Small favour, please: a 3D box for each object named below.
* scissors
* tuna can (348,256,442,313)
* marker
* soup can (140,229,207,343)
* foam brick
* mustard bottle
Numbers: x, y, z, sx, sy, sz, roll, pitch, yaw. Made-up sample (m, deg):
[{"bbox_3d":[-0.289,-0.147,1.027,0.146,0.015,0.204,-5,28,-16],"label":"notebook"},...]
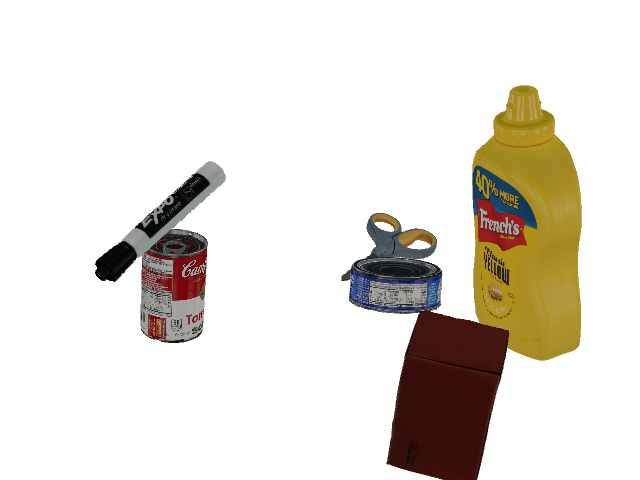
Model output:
[{"bbox_3d":[0.060,0.005,1.244,0.096,0.016,0.201,37,31,31],"label":"scissors"},{"bbox_3d":[0.069,0.040,0.985,0.086,0.034,0.086,2,12,-1],"label":"tuna can"},{"bbox_3d":[-0.110,-0.013,0.733,0.020,0.020,0.121,0,37,47],"label":"marker"},{"bbox_3d":[-0.154,0.048,1.114,0.068,0.102,0.068,4,22,-2],"label":"soup can"},{"bbox_3d":[0.071,0.087,0.595,0.053,0.078,0.051,13,29,10],"label":"foam brick"},{"bbox_3d":[0.145,-0.017,0.755,0.058,0.192,0.096,-16,29,-18],"label":"mustard bottle"}]
